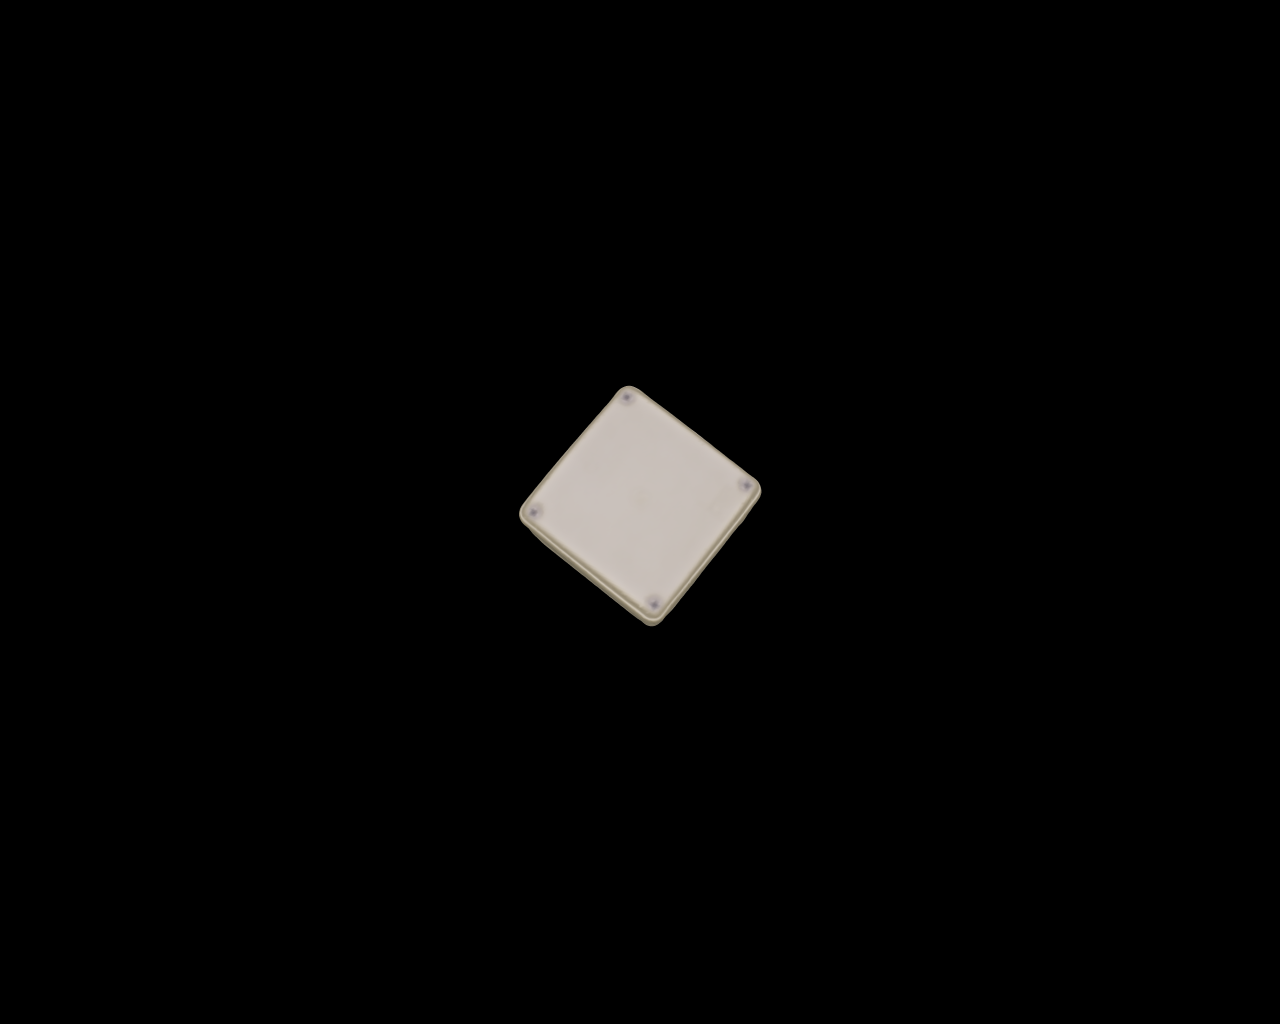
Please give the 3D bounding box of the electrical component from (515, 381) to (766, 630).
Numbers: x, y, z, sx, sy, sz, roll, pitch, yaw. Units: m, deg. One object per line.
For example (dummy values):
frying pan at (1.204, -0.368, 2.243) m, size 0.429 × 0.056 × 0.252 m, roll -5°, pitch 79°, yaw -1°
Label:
electrical component at (0.001, -0.003, 0.650) m, size 0.109 × 0.109 × 0.056 m, roll 38°, pitch -9°, yaw 7°
